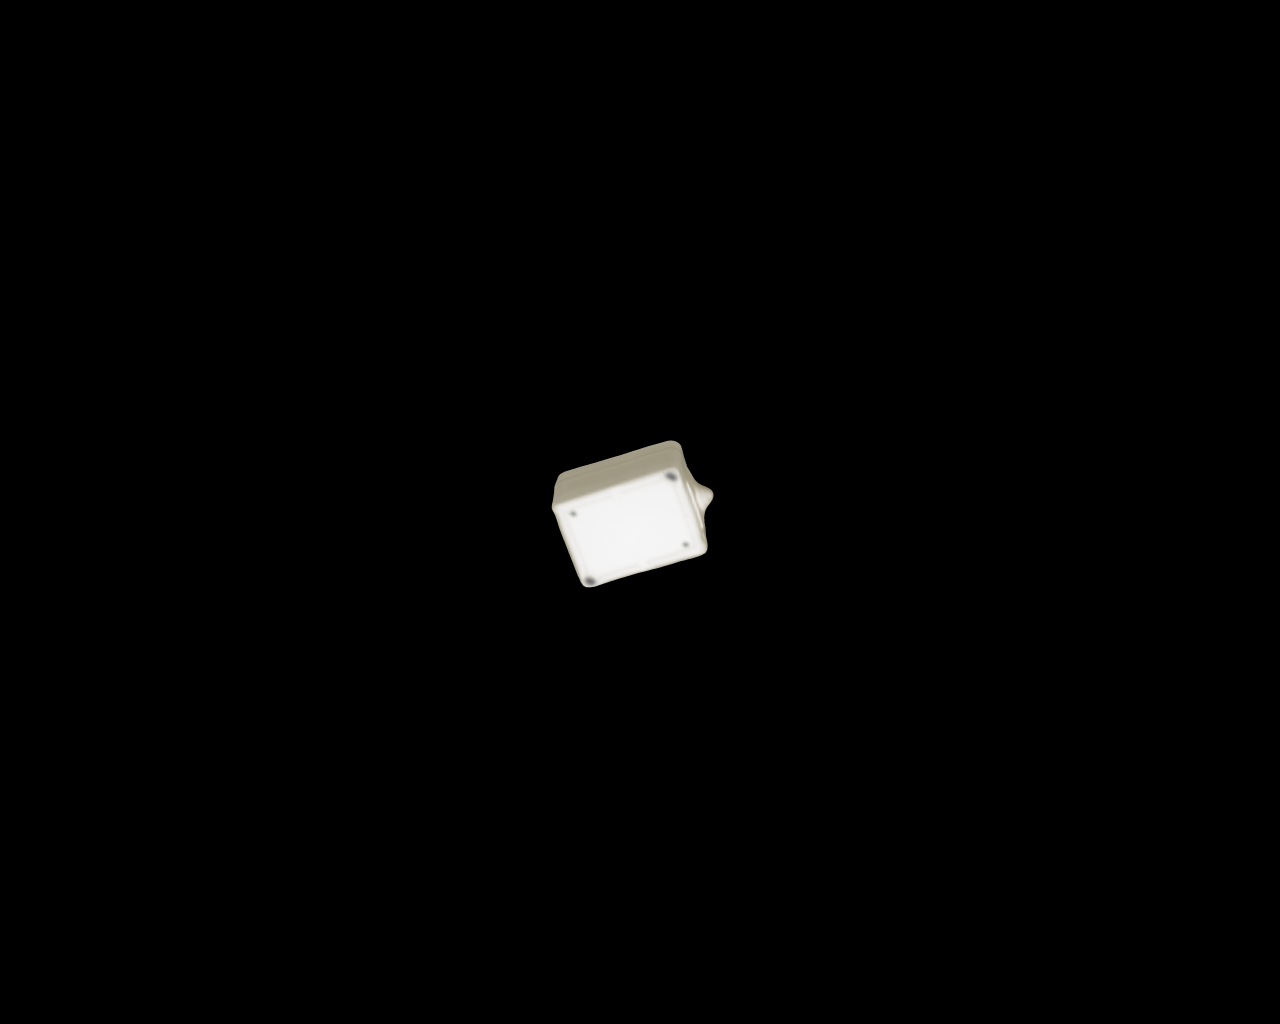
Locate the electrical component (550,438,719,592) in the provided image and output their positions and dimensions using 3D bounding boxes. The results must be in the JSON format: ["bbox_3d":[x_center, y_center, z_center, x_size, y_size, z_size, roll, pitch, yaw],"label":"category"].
[{"bbox_3d":[0.001,-0.003,0.650,0.096,0.061,0.061,-17,22,7],"label":"electrical component"}]
